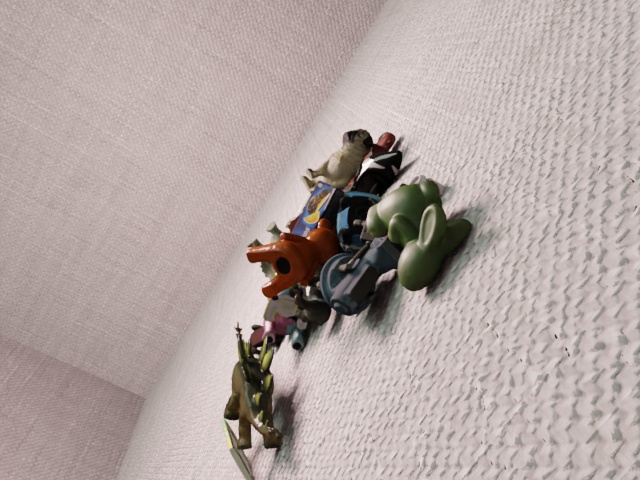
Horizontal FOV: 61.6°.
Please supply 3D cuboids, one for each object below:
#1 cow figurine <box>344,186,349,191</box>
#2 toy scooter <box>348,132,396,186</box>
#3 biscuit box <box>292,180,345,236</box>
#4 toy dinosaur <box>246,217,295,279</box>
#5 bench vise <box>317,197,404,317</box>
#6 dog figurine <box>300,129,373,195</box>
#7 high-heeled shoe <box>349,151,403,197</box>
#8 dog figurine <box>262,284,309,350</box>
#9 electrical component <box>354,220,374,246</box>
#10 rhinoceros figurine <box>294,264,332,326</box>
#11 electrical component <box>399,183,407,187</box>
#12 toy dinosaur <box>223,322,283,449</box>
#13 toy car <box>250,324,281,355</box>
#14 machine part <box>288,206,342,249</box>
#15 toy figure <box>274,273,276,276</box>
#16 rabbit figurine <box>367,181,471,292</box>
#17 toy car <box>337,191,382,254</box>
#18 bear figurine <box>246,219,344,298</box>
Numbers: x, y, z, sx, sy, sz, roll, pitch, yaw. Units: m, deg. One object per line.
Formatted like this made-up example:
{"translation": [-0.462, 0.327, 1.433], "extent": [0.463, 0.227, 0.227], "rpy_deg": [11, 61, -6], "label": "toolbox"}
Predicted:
{"translation": [0.022, -0.127, 1.626], "extent": [0.167, 0.098, 0.068], "rpy_deg": [-50, 24, 35], "label": "cow figurine"}
{"translation": [0.138, -0.199, 1.416], "extent": [0.184, 0.075, 0.135], "rpy_deg": [-50, 16, 19], "label": "toy scooter"}
{"translation": [-0.013, -0.034, 1.255], "extent": [0.059, 0.062, 0.202], "rpy_deg": [31, 96, 36], "label": "biscuit box"}
{"translation": [-0.075, 0.042, 1.553], "extent": [0.131, 0.192, 0.405], "rpy_deg": [-50, 26, -22], "label": "toy dinosaur"}
{"translation": [0.069, 0.058, 1.060], "extent": [0.241, 0.129, 0.223], "rpy_deg": [-25, 35, 60], "label": "bench vise"}
{"translation": [0.058, -0.185, 1.391], "extent": [0.190, 0.121, 0.172], "rpy_deg": [-46, 2, -16], "label": "dog figurine"}
{"translation": [0.117, -0.110, 1.309], "extent": [0.248, 0.086, 0.145], "rpy_deg": [-45, 25, 55], "label": "high-heeled shoe"}
{"translation": [-0.083, 0.169, 1.354], "extent": [0.219, 0.108, 0.191], "rpy_deg": [-92, 9, -72], "label": "dog figurine"}
{"translation": [0.111, -0.016, 1.125], "extent": [0.021, 0.094, 0.063], "rpy_deg": [72, -144, -55], "label": "electrical component"}
{"translation": [0.004, 0.100, 1.209], "extent": [0.073, 0.112, 0.190], "rpy_deg": [88, -165, -49], "label": "rhinoceros figurine"}
{"translation": [0.181, -0.077, 1.089], "extent": [0.102, 0.045, 0.078], "rpy_deg": [-84, -1, -64], "label": "electrical component"}
{"translation": [-0.152, 0.314, 1.203], "extent": [0.472, 0.105, 0.198], "rpy_deg": [-156, 72, -68], "label": "toy dinosaur"}
{"translation": [-0.155, 0.273, 1.537], "extent": [0.202, 0.053, 0.089], "rpy_deg": [-39, 41, 54], "label": "toy car"}
{"translation": [-0.003, -0.004, 1.334], "extent": [0.056, 0.179, 0.179], "rpy_deg": [-4, -45, -57], "label": "machine part"}
{"translation": [-0.074, 0.104, 1.454], "extent": [0.082, 0.089, 0.180], "rpy_deg": [-19, -1, -23], "label": "toy figure"}
{"translation": [0.172, -0.001, 0.890], "extent": [0.159, 0.121, 0.170], "rpy_deg": [-36, 45, 44], "label": "rabbit figurine"}
{"translation": [0.089, -0.024, 1.212], "extent": [0.102, 0.109, 0.162], "rpy_deg": [100, 177, -57], "label": "toy car"}
{"translation": [-0.043, 0.031, 1.161], "extent": [0.132, 0.120, 0.196], "rpy_deg": [-22, 4, 32], "label": "bear figurine"}
